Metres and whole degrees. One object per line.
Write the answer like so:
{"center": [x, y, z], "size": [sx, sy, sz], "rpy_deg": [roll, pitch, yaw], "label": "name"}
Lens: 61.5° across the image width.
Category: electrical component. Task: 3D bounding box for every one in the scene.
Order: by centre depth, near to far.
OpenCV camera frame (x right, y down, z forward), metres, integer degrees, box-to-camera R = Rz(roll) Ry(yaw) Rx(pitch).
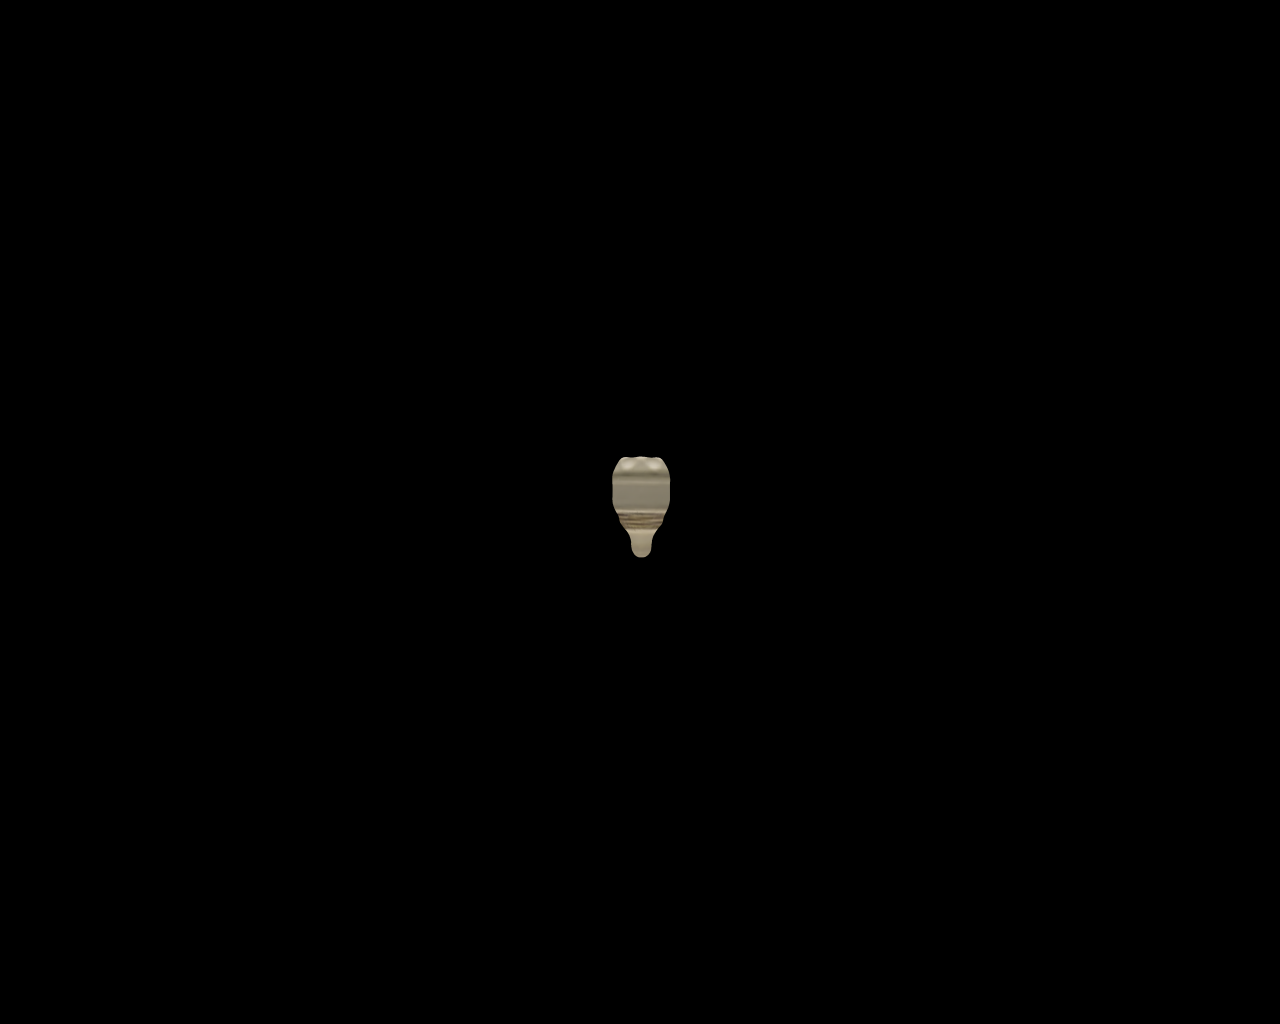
{"center": [0.001, -0.003, 0.650], "size": [0.035, 0.061, 0.035], "rpy_deg": [0, 0, 0], "label": "electrical component"}
